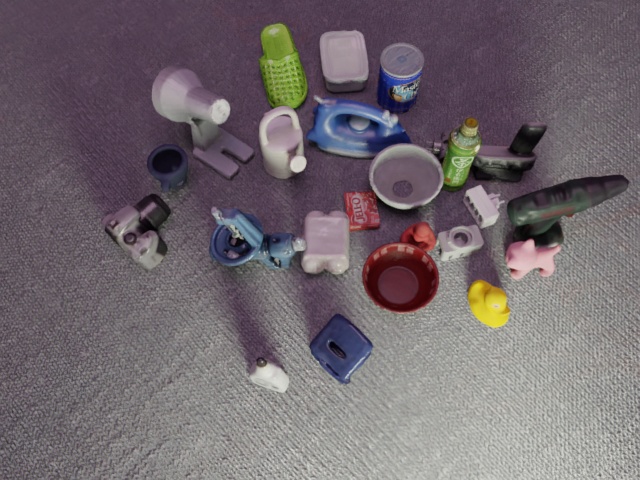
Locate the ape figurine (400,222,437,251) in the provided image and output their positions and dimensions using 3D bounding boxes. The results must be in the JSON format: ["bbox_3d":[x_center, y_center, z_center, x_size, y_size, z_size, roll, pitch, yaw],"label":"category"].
[{"bbox_3d":[0.216,-0.010,1.242,0.077,0.092,0.076,22,67,11],"label":"ape figurine"}]

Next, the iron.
[{"bbox_3d":[0.099,-0.276,1.341,0.258,0.141,0.119,10,66,6],"label":"iron"}]

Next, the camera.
[{"bbox_3d":[-0.389,-0.033,1.260,0.143,0.101,0.137,39,71,17],"label":"camera"}]

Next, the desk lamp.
[{"bbox_3d":[-0.264,-0.276,1.309,0.203,0.213,0.118,33,70,15],"label":"desk lamp"}]

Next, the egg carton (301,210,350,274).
[{"bbox_3d":[0.011,0.004,1.252,0.107,0.069,0.150,0,65,1],"label":"egg carton"}]

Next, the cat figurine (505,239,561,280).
[{"bbox_3d":[0.442,0.033,1.204,0.128,0.118,0.067,-9,65,-3],"label":"cat figurine"}]

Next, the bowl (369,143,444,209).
[{"bbox_3d":[0.194,-0.133,1.310,0.167,0.075,0.167,0,65,1],"label":"bowl"}]

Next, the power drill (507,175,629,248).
[{"bbox_3d":[0.494,-0.058,1.195,0.229,0.208,0.075,-12,65,-4],"label":"power drill"}]

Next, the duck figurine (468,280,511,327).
[{"bbox_3d":[0.354,0.122,1.182,0.077,0.086,0.104,-27,67,-11],"label":"duck figurine"}]

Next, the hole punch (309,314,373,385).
[{"bbox_3d":[0.042,0.218,1.140,0.108,0.091,0.101,41,72,18],"label":"hole punch"}]

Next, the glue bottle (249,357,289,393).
[{"bbox_3d":[-0.101,0.248,1.084,0.078,0.173,0.037,18,67,10],"label":"glue bottle"}]

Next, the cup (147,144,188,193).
[{"bbox_3d":[-0.341,-0.148,1.316,0.091,0.095,0.117,-3,65,0],"label":"cup"}]

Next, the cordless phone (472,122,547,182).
[{"bbox_3d":[0.419,-0.215,1.283,0.147,0.185,0.094,0,65,2],"label":"cordless phone"}]

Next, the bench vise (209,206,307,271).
[{"bbox_3d":[-0.138,-0.018,1.183,0.207,0.220,0.121,-13,65,-5],"label":"bench vise"}]

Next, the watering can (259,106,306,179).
[{"bbox_3d":[-0.082,-0.226,1.292,0.172,0.194,0.101,37,71,17],"label":"watering can"}]
